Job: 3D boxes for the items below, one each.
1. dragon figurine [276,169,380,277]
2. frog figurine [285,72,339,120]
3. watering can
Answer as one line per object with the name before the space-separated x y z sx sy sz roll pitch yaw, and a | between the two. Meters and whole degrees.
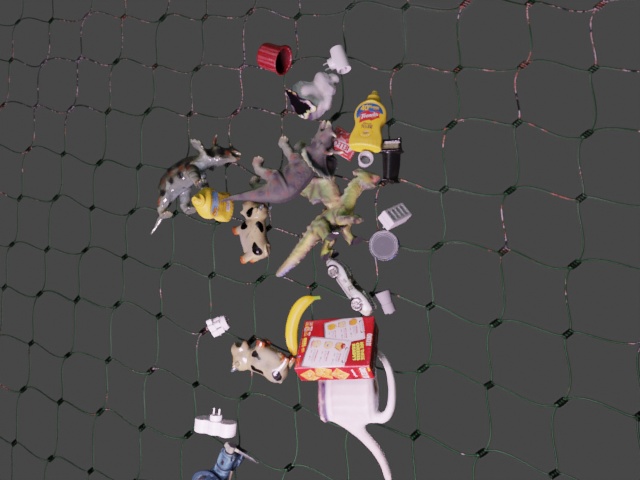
dragon figurine | 0.005 -0.078 1.548 0.408 0.120 0.248 -28 59 12
frog figurine | -0.016 -0.454 1.596 0.138 0.120 0.162 27 58 27
watering can | 0.099 0.465 1.415 0.224 0.102 0.354 -6 64 17
